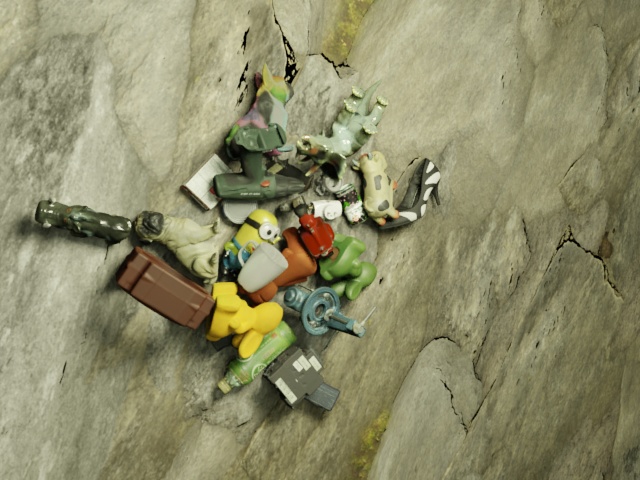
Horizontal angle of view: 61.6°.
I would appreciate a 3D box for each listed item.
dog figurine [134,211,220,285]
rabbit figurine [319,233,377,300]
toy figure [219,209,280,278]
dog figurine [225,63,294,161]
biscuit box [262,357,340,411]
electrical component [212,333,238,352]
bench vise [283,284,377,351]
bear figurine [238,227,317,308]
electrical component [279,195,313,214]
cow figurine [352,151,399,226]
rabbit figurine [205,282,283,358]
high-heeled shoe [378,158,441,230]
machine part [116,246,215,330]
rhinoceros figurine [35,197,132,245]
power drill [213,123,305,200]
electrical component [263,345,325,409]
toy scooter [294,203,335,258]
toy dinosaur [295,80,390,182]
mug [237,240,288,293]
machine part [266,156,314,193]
[{"bbox_3d":[-0.330,0.019,1.246,0.191,0.121,0.172,0,88,-10],"label":"dog figurine"},{"bbox_3d":[0.087,0.081,1.413,0.170,0.121,0.159,33,71,-36],"label":"rabbit figurine"},{"bbox_3d":[-0.175,0.006,1.296,0.089,0.082,0.180,46,101,10],"label":"toy figure"},{"bbox_3d":[-0.148,-0.311,1.309,0.191,0.108,0.219,-9,90,-21],"label":"dog figurine"},{"bbox_3d":[-0.046,0.372,1.387,0.202,0.059,0.063,33,77,-20],"label":"biscuit box"},{"bbox_3d":[-0.210,0.230,1.318,0.119,0.048,0.074,-32,103,-20],"label":"electrical component"},{"bbox_3d":[0.029,0.191,1.310,0.129,0.241,0.223,-55,129,-17],"label":"bench vise"},{"bbox_3d":[-0.109,0.079,1.339,0.196,0.132,0.120,-31,129,6],"label":"bear figurine"},{"bbox_3d":[-0.060,-0.084,1.358,0.078,0.102,0.045,-24,94,1],"label":"electrical component"},{"bbox_3d":[0.146,-0.151,1.436,0.127,0.085,0.195,27,55,-43],"label":"cow figurine"},{"bbox_3d":[-0.171,0.187,1.240,0.173,0.122,0.162,4,98,-23],"label":"rabbit figurine"},{"bbox_3d":[0.246,-0.130,1.500,0.249,0.086,0.145,-25,98,-27],"label":"high-heeled shoe"},{"bbox_3d":[-0.341,0.105,1.174,0.201,0.202,0.087,37,81,-20],"label":"machine part"},{"bbox_3d":[-0.505,-0.037,1.150,0.190,0.112,0.073,17,86,-31],"label":"rhinoceros figurine"},{"bbox_3d":[-0.130,-0.172,1.244,0.232,0.207,0.086,-9,62,-19],"label":"power drill"},{"bbox_3d":[-0.056,0.328,1.318,0.134,0.058,0.114,-39,107,-20],"label":"electrical component"},{"bbox_3d":[-0.003,-0.004,1.314,0.075,0.183,0.135,-31,66,5],"label":"toy scooter"},{"bbox_3d":[0.076,-0.279,1.381,0.131,0.192,0.405,40,37,-1],"label":"toy dinosaur"},{"bbox_3d":[-0.147,0.062,1.236,0.109,0.081,0.107,42,102,1],"label":"mug"},{"bbox_3d":[-0.082,-0.164,1.361,0.139,0.084,0.039,22,45,-31],"label":"machine part"}]
